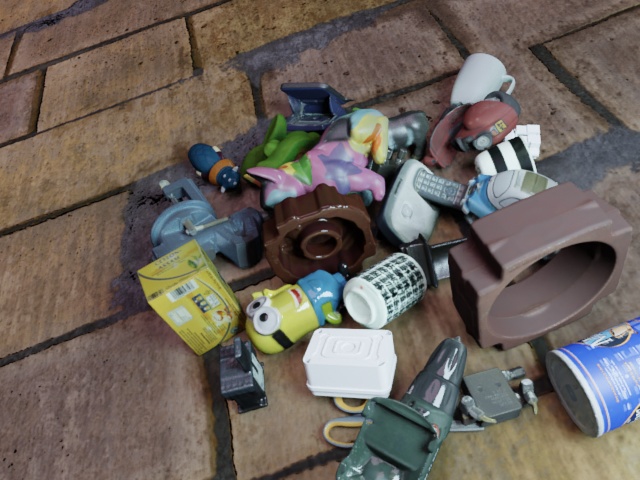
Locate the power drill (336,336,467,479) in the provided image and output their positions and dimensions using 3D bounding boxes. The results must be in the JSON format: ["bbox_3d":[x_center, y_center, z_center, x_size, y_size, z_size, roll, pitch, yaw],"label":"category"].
[{"bbox_3d":[0.095,0.204,0.580,0.086,0.207,0.232,24,86,17],"label":"power drill"}]

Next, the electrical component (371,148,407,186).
[{"bbox_3d":[0.116,-0.117,0.934,0.063,0.094,0.021,-5,37,-37],"label":"electrical component"}]

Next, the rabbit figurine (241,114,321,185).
[{"bbox_3d":[-0.083,-0.150,0.985,0.170,0.121,0.159,7,72,45],"label":"rabbit figurine"}]

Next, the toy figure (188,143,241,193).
[{"bbox_3d":[-0.202,-0.141,1.059,0.058,0.064,0.155,-13,42,-45],"label":"toy figure"}]

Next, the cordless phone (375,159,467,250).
[{"bbox_3d":[0.191,-0.036,0.844,0.184,0.088,0.146,19,59,13],"label":"cordless phone"}]

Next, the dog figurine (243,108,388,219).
[{"bbox_3d":[-0.008,-0.119,0.845,0.219,0.108,0.191,2,92,-13],"label":"dog figurine"}]

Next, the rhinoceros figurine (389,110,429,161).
[{"bbox_3d":[0.102,-0.181,0.959,0.190,0.112,0.073,-12,52,-2],"label":"rhinoceros figurine"}]

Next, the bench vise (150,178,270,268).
[{"bbox_3d":[-0.208,-0.041,0.945,0.224,0.128,0.241,-33,55,-13],"label":"bench vise"}]

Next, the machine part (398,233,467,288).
[{"bbox_3d":[0.189,0.024,0.800,0.139,0.084,0.039,-12,5,-4],"label":"machine part"}]

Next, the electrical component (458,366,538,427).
[{"bbox_3d":[0.217,0.193,0.662,0.102,0.045,0.078,-9,47,-3],"label":"electrical component"}]

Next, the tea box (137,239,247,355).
[{"bbox_3d":[-0.182,0.089,0.797,0.098,0.169,0.068,-29,51,-8],"label":"tea box"}]

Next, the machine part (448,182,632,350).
[{"bbox_3d":[0.267,0.037,0.674,0.201,0.200,0.087,-22,47,0],"label":"machine part"}]

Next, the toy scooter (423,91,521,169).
[{"bbox_3d":[0.245,-0.179,0.915,0.135,0.075,0.184,-51,24,-15],"label":"toy scooter"}]

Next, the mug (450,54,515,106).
[{"bbox_3d":[0.298,-0.276,0.999,0.110,0.080,0.107,25,75,28],"label":"mug"}]

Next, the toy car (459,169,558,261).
[{"bbox_3d":[0.294,-0.052,0.778,0.162,0.102,0.109,29,57,5],"label":"toy car"}]

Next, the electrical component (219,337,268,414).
[{"bbox_3d":[-0.110,0.180,0.735,0.048,0.119,0.075,-16,52,5],"label":"electrical component"}]

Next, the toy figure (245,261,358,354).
[{"bbox_3d":[-0.024,0.103,0.795,0.180,0.089,0.082,-25,20,-16],"label":"toy figure"}]

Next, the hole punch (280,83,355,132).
[{"bbox_3d":[-0.014,-0.254,1.068,0.142,0.115,0.092,4,91,28],"label":"hole punch"}]

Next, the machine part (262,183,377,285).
[{"bbox_3d":[-0.002,-0.002,0.815,0.179,0.179,0.056,-18,46,3],"label":"machine part"}]
